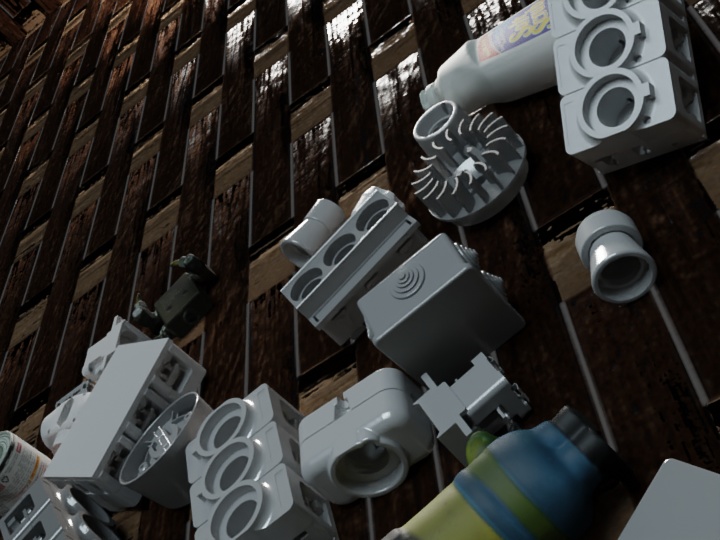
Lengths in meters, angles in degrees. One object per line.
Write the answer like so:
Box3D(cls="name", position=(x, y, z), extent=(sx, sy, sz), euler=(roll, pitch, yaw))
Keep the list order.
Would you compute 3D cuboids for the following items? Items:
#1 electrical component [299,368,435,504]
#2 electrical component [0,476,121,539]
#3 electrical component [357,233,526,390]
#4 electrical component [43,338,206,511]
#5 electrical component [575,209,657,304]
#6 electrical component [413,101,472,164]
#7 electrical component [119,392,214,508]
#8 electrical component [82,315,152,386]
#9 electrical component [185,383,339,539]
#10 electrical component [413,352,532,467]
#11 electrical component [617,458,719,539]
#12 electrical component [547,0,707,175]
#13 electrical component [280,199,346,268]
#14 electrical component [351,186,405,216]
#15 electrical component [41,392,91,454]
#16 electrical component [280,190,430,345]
Box3D(cls="electrical component", position=(0.004, 0.124, 0.781), extent=(0.095, 0.054, 0.059), euler=(-35, 32, 18))
Box3D(cls="electrical component", position=(-0.235, 0.242, 0.894), extent=(0.061, 0.089, 0.150), euler=(-49, 30, -6))
Box3D(cls="electrical component", position=(0.058, 0.032, 0.785), extent=(0.100, 0.100, 0.048), euler=(-39, 43, 9))
Box3D(cls="electrical component", position=(-0.218, 0.146, 1.018), extent=(0.089, 0.062, 0.150), euler=(-11, 45, 44))
Box3D(cls="electrical component", position=(0.176, -0.010, 0.743), extent=(0.045, 0.045, 0.055), euler=(-34, 32, 18))
Box3D(cls="electrical component", position=(0.082, -0.122, 0.990), extent=(0.055, 0.047, 0.055), euler=(-31, 33, 23))
Box3D(cls="electrical component", position=(-0.162, 0.155, 0.935), extent=(0.099, 0.064, 0.099), euler=(-31, 33, 23))
Box3D(cls="electrical component", position=(-0.262, 0.094, 1.156), extent=(0.064, 0.042, 0.081), euler=(-32, 32, 25))
Box3D(cls="electrical component", position=(-0.081, 0.167, 0.825), extent=(0.089, 0.062, 0.150), euler=(-39, 31, 10))
Box3D(cls="electrical component", position=(0.079, 0.094, 0.738), extent=(0.064, 0.042, 0.081), euler=(-41, 31, 1))
Box3D(cls="electrical component", position=(0.178, 0.153, 0.538), extent=(0.099, 0.048, 0.100), euler=(-54, 31, -15))
Box3D(cls="electrical component", position=(0.200, -0.162, 0.821), extent=(0.089, 0.062, 0.150), euler=(-18, 66, 38))
Box3D(cls="electrical component", position=(-0.043, -0.037, 1.048), extent=(0.044, 0.044, 0.065), euler=(-3, 46, 49))
Box3D(cls="electrical component", position=(0.011, -0.042, 0.985), extent=(0.043, 0.043, 0.062), euler=(3, 56, 52))
Box3D(cls="electrical component", position=(-0.290, 0.170, 1.094), extent=(0.077, 0.043, 0.079), euler=(-25, 36, 31))
Box3D(cls="electrical component", position=(0.000, 0.000, 0.927), extent=(0.121, 0.063, 0.079), euler=(-46, 30, -2))
